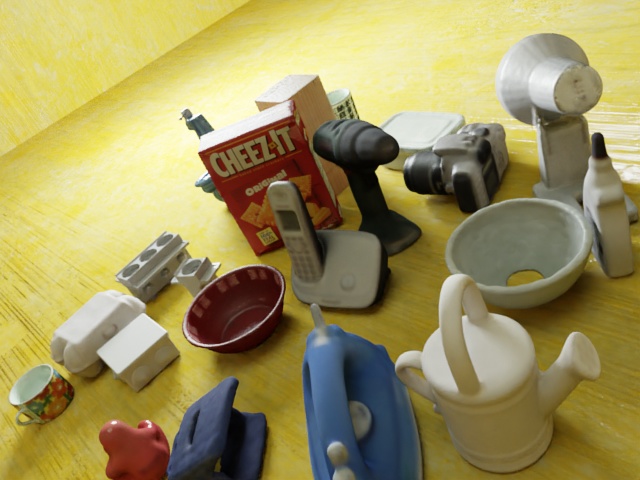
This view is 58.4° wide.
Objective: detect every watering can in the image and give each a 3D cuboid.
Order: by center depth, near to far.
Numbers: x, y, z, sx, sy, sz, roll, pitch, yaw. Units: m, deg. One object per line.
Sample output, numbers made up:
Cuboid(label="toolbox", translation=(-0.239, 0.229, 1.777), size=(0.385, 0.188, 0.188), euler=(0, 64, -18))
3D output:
Cuboid(label="watering can", translation=(0.151, 0.111, 0.513), size=(0.172, 0.194, 0.101), euler=(-19, 34, 11))

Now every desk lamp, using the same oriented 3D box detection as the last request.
Cuboid(label="desk lamp", translation=(0.317, -0.147, 0.742), size=(0.118, 0.214, 0.203), euler=(-19, 34, 10))

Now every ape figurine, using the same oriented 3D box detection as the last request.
Cuboid(label="ape figurine", translation=(-0.224, 0.244, 0.675), size=(0.078, 0.092, 0.075), euler=(-42, 36, -23))

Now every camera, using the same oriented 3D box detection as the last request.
Cuboid(label="camera", translation=(0.205, -0.122, 0.887), size=(0.136, 0.101, 0.143), euler=(3, 43, 37))

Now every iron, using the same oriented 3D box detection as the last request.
Cuboid(label="iron", translation=(0.028, 0.183, 0.545), size=(0.118, 0.142, 0.258), euler=(-21, 33, 8))

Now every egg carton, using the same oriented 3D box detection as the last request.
Cuboid(label="egg carton", translation=(-0.352, 0.147, 0.917), size=(0.107, 0.070, 0.150), euler=(9, 46, 41))

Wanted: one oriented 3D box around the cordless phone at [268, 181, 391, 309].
Cuboid(label="cordless phone", translation=(0.007, 0.003, 0.769), size=(0.147, 0.185, 0.094), euler=(0, 41, 34))

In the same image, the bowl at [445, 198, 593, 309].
Cuboid(label="bowl", translation=(0.238, 0.027, 0.682), size=(0.167, 0.075, 0.167), euler=(-18, 34, 13))

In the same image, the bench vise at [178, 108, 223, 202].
Cuboid(label="bench vise", translation=(-0.166, -0.148, 1.062), size=(0.206, 0.220, 0.122), euler=(5, 44, 38))

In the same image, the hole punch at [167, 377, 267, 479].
Cuboid(label="hole punch", translation=(-0.123, 0.222, 0.638), size=(0.101, 0.091, 0.108), euler=(-17, 34, 14))

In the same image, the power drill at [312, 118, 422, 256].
Cuboid(label="power drill", translation=(0.072, -0.084, 0.825), size=(0.076, 0.209, 0.228), euler=(-33, 34, -11))

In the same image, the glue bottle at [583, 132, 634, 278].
Cuboid(label="glue bottle", translation=(0.317, -0.043, 0.636), size=(0.037, 0.173, 0.078), euler=(-16, 34, 15))
